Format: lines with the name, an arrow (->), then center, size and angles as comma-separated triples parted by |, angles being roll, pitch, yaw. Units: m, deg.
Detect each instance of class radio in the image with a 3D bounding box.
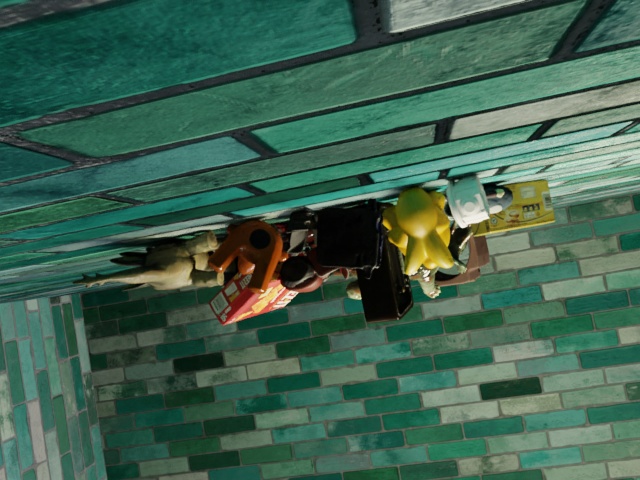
radio -> 0.124, 0.042, 1.083 | 0.073, 0.229, 0.131 | -9, 180, 25

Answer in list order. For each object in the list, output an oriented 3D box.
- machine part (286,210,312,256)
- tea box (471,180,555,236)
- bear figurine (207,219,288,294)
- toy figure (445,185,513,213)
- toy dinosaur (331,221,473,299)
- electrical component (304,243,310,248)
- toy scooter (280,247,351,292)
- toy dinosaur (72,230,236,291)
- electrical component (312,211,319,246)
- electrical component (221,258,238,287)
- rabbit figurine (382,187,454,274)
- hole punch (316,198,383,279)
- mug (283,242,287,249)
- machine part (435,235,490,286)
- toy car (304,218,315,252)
machine part -> -0.039, -0.017, 0.985 | 0.039, 0.084, 0.139 | 20, 167, 1
tea box -> 0.408, -0.069, 1.154 | 0.170, 0.098, 0.068 | -7, 176, -17
bear figurine -> -0.133, 0.031, 1.007 | 0.120, 0.132, 0.196 | 31, 163, -6
toy figure -> 0.307, -0.080, 1.040 | 0.154, 0.058, 0.064 | -6, 137, -29
toy dinosaur -> 0.165, 0.052, 1.214 | 0.405, 0.131, 0.192 | -9, 148, -4
electrical component -> -0.072, 0.001, 1.370 | 0.075, 0.047, 0.119 | -11, 178, 15
toy scooter -> 0.009, 0.059, 1.133 | 0.184, 0.075, 0.135 | -30, 153, 4
toy dinosaur -> -0.284, 0.050, 1.030 | 0.199, 0.105, 0.471 | -10, 178, 5
electrical component -> 0.008, -0.022, 1.029 | 0.021, 0.093, 0.063 | 7, -140, 24
electrical component -> -0.201, 0.053, 1.279 | 0.058, 0.114, 0.134 | -11, 179, -31
rabbit figurine -> 0.165, -0.021, 0.928 | 0.122, 0.162, 0.173 | -9, 156, 10
hole punch -> 0.060, -0.004, 0.985 | 0.116, 0.142, 0.092 | 3, 179, 16
mug -> -0.118, 0.024, 1.310 | 0.109, 0.080, 0.107 | 17, 171, -32
machine part -> 0.313, 0.012, 1.357 | 0.201, 0.201, 0.087 | -13, 178, 39
toy car -> -0.002, -0.003, 1.156 | 0.089, 0.053, 0.202 | -30, 163, 2
